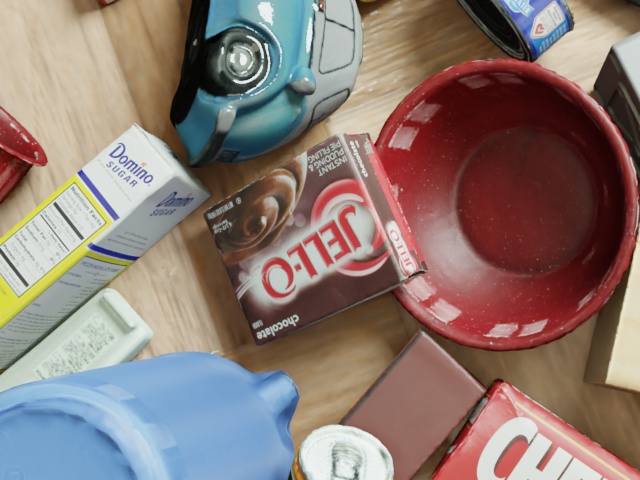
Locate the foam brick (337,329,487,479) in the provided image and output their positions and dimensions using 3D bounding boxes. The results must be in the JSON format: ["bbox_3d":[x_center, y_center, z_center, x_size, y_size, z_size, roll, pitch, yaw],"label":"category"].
[{"bbox_3d":[0.053,0.097,0.622,0.051,0.053,0.078,41,92,8],"label":"foam brick"}]

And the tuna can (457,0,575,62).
[{"bbox_3d":[0.106,-0.144,0.619,0.034,0.086,0.086,-41,82,3],"label":"tuna can"}]

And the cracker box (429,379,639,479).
[{"bbox_3d":[0.109,0.211,0.595,0.164,0.072,0.213,34,89,8],"label":"cracker box"}]

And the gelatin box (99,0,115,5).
[{"bbox_3d":[-0.118,-0.203,0.679,0.089,0.030,0.073,-25,82,4],"label":"gelatin box"}]

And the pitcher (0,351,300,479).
[{"bbox_3d":[-0.103,0.129,0.541,0.145,0.242,0.149,10,85,9],"label":"pitcher"}]

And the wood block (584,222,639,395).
[{"bbox_3d":[0.261,0.059,0.580,0.206,0.091,0.090,13,86,8],"label":"wood block"}]

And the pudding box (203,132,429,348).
[{"bbox_3d":[-0.004,0.001,0.622,0.114,0.039,0.090,-28,80,34],"label":"pudding box"}]

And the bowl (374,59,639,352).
[{"bbox_3d":[0.106,-0.020,0.607,0.162,0.055,0.162,3,96,31],"label":"bowl"}]

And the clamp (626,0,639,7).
[{"bbox_3d":[0.179,-0.220,0.614,0.165,0.036,0.210,-39,88,36],"label":"clamp"}]

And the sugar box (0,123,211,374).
[{"bbox_3d":[-0.151,0.009,0.634,0.176,0.093,0.048,-43,81,1],"label":"sugar box"}]

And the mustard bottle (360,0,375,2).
[{"bbox_3d":[0.011,-0.246,0.653,0.096,0.058,0.192,-34,82,-6],"label":"mustard bottle"}]

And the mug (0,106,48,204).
[{"bbox_3d":[-0.235,-0.054,0.658,0.081,0.093,0.117,-48,51,5],"label":"mug"}]
